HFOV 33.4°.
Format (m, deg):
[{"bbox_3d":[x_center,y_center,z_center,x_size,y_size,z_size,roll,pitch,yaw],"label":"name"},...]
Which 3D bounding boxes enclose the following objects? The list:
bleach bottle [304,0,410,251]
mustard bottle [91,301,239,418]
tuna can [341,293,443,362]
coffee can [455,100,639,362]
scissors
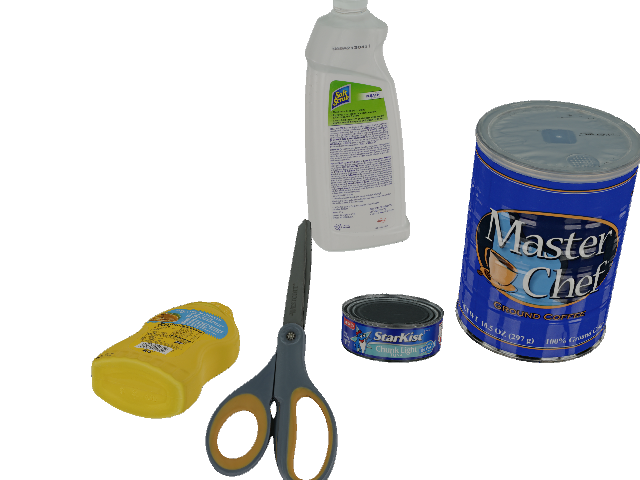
[{"bbox_3d":[0.036,-0.115,1.004,0.102,0.251,0.068,-9,30,-15],"label":"bleach bottle"},{"bbox_3d":[-0.132,0.103,1.026,0.096,0.058,0.191,9,20,18],"label":"mustard bottle"},{"bbox_3d":[0.060,0.073,0.898,0.086,0.034,0.086,2,14,-1],"label":"tuna can"},{"bbox_3d":[0.146,-0.007,0.696,0.103,0.140,0.103,1,32,-1],"label":"coffee can"},{"bbox_3d":[-0.038,0.078,0.732,0.096,0.202,0.016,-12,-32,1],"label":"scissors"}]
